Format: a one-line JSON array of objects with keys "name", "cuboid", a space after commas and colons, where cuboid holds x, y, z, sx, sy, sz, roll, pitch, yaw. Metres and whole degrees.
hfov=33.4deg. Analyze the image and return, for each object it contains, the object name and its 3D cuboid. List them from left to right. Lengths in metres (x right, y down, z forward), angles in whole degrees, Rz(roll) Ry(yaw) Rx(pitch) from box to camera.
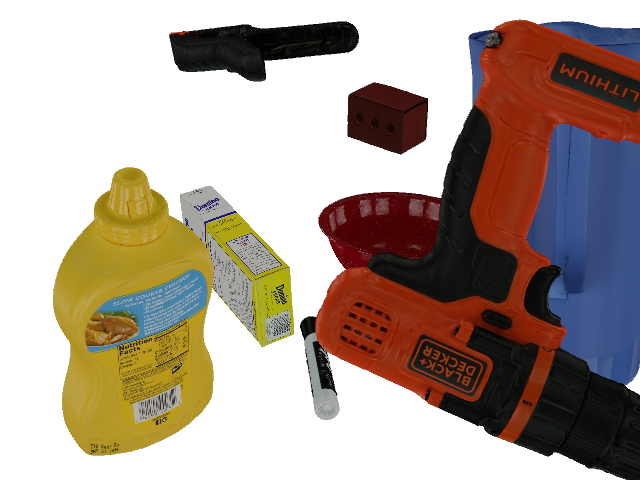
[{"name": "mustard bottle", "cuboid": [-0.110, 0.040, 0.636, 0.096, 0.192, 0.058, -20, 45, -28]}, {"name": "sugar box", "cuboid": [-0.089, 0.023, 1.123, 0.048, 0.093, 0.176, -19, 41, -22]}, {"name": "clamp", "cuboid": [-0.055, -0.159, 0.875, 0.120, 0.039, 0.172, -16, 23, -36]}, {"name": "marker", "cuboid": [-0.002, 0.098, 0.852, 0.020, 0.020, 0.121, 0, 29, -7]}, {"name": "foam brick", "cuboid": [0.075, -0.138, 1.195, 0.078, 0.053, 0.051, 22, 37, 33]}, {"name": "bowl", "cuboid": [0.078, 0.007, 1.015, 0.162, 0.055, 0.162, 2, 23, -1]}, {"name": "power drill", "cuboid": [0.111, 0.005, 0.504, 0.184, 0.188, 0.057, 23, 7, 4]}, {"name": "pitcher", "cuboid": [0.161, -0.020, 0.708, 0.149, 0.243, 0.145, -10, 17, -27]}]
